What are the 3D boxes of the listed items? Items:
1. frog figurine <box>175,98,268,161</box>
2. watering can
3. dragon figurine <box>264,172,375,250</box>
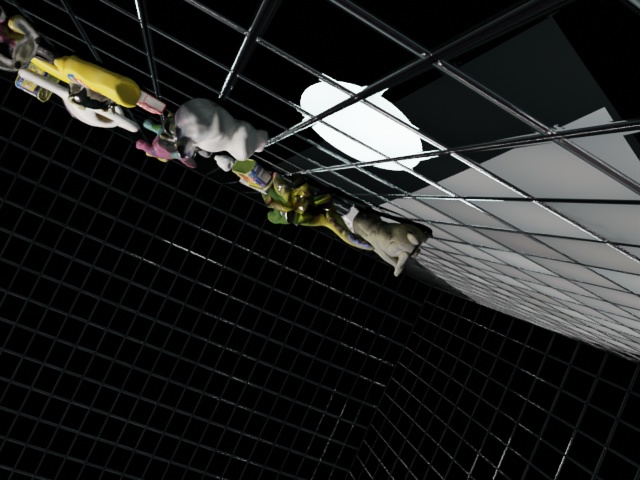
[{"bbox_3d":[-0.177,-0.202,0.936,0.160,0.124,0.136,-10,171,-6],"label":"frog figurine"},{"bbox_3d":[-0.704,-0.410,1.513,0.344,0.104,0.226,25,178,-37],"label":"watering can"},{"bbox_3d":[0.004,-0.070,1.387,0.414,0.122,0.241,38,-174,22],"label":"dragon figurine"}]
